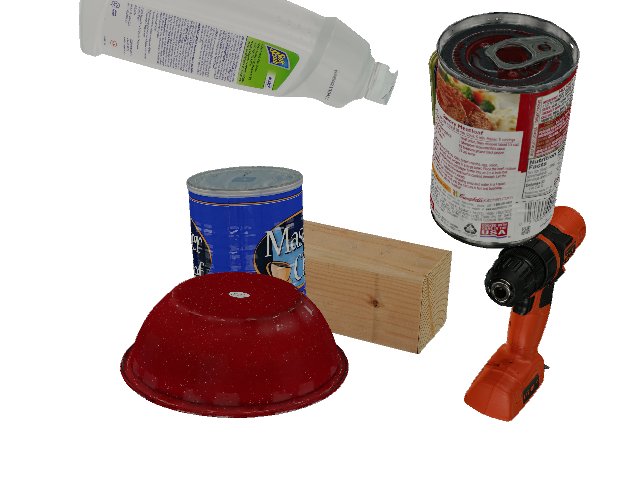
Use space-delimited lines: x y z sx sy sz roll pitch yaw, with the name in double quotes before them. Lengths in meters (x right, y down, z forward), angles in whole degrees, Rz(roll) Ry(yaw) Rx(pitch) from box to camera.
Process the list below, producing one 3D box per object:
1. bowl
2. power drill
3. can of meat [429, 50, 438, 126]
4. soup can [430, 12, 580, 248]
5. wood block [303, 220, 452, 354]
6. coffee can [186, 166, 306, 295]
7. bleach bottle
"bowl" -0.059 0.063 0.749 0.162 0.055 0.162 2 19 -1
"power drill" 0.187 0.073 1.001 0.057 0.188 0.184 24 31 24
"can of meat" 0.124 -0.094 0.849 0.057 0.084 0.102 -10 -39 2
"soup can" 0.091 -0.054 0.544 0.068 0.102 0.068 -1 42 1
"wood block" 0.030 0.046 1.175 0.206 0.091 0.090 13 26 23
"coffee can" -0.064 0.011 0.957 0.103 0.140 0.103 -2 15 0
"bleach bottle" -0.063 -0.158 0.852 0.251 0.068 0.103 19 -30 -2
